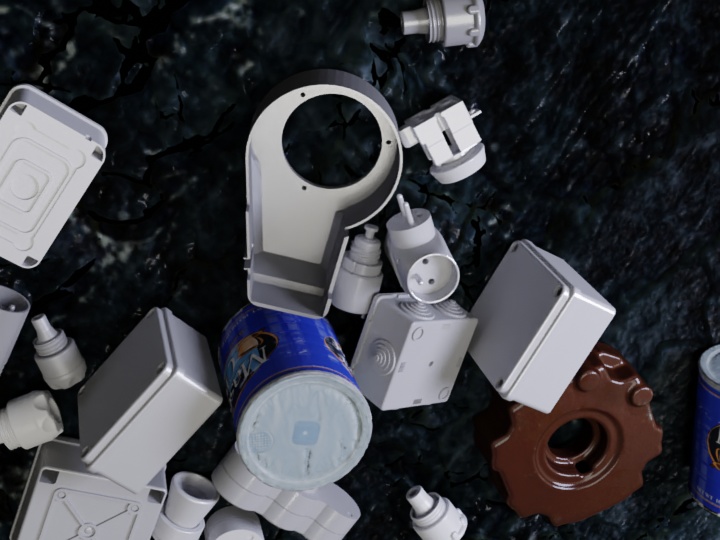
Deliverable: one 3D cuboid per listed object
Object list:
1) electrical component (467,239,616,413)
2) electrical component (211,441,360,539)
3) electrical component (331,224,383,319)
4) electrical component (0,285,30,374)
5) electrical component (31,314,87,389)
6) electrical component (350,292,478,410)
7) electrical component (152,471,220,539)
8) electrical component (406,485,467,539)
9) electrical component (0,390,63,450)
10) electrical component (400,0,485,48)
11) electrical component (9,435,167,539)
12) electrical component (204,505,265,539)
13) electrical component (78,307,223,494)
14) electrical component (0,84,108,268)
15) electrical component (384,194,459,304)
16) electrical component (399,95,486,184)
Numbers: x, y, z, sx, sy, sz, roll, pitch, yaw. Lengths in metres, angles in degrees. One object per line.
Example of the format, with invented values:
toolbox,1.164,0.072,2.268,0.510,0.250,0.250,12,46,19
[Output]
electrical component,0.146,0.046,0.909,0.056,0.108,0.108,24,106,-25
electrical component,-0.054,0.186,0.952,0.138,0.052,0.073,32,102,-24
electrical component,0.000,0.000,0.889,0.040,0.040,0.078,9,111,-17
electrical component,-0.293,0.056,0.839,0.043,0.043,0.081,21,107,-22
electrical component,-0.245,0.063,0.860,0.035,0.035,0.061,-21,114,-4
electrical component,0.045,0.068,0.907,0.100,0.048,0.099,-1,117,-44
electrical component,-0.154,0.211,0.942,0.045,0.045,0.055,21,108,-21
electrical component,0.067,0.229,1.007,0.048,0.048,0.062,-36,110,3
electrical component,-0.277,0.125,0.874,0.062,0.043,0.043,-21,117,-3
electrical component,0.062,-0.191,0.819,0.062,0.048,0.048,-7,115,-4
electrical component,-0.231,0.205,0.913,0.109,0.056,0.108,16,109,-20
electrical component,-0.093,0.286,0.974,0.052,0.073,0.138,-25,117,-2
electrical component,-0.169,0.101,0.854,0.056,0.108,0.108,38,100,-28
electrical component,-0.244,-0.070,0.788,0.078,0.057,0.113,30,103,-24
electrical component,0.044,-0.023,0.869,0.043,0.077,0.079,-21,117,-4
electrical component,0.070,-0.103,0.859,0.066,0.048,0.055,-29,110,0
